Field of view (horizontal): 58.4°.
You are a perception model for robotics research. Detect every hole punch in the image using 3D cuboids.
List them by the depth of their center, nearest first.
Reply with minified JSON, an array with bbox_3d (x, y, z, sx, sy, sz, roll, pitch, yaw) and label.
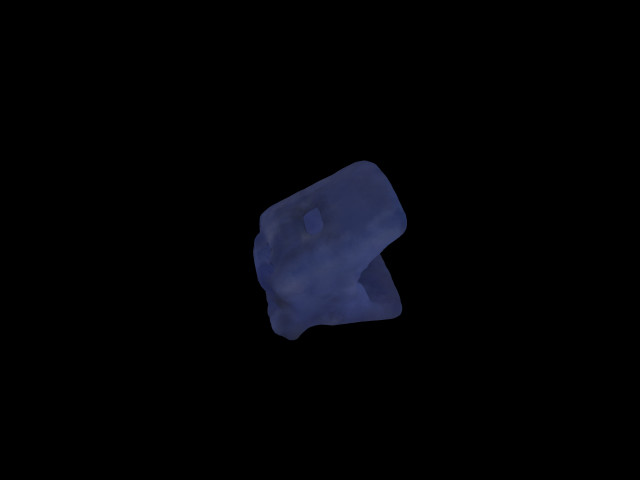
[{"bbox_3d":[0.004,0.001,0.400,0.101,0.091,0.108,-6,32,-9],"label":"hole punch"}]
